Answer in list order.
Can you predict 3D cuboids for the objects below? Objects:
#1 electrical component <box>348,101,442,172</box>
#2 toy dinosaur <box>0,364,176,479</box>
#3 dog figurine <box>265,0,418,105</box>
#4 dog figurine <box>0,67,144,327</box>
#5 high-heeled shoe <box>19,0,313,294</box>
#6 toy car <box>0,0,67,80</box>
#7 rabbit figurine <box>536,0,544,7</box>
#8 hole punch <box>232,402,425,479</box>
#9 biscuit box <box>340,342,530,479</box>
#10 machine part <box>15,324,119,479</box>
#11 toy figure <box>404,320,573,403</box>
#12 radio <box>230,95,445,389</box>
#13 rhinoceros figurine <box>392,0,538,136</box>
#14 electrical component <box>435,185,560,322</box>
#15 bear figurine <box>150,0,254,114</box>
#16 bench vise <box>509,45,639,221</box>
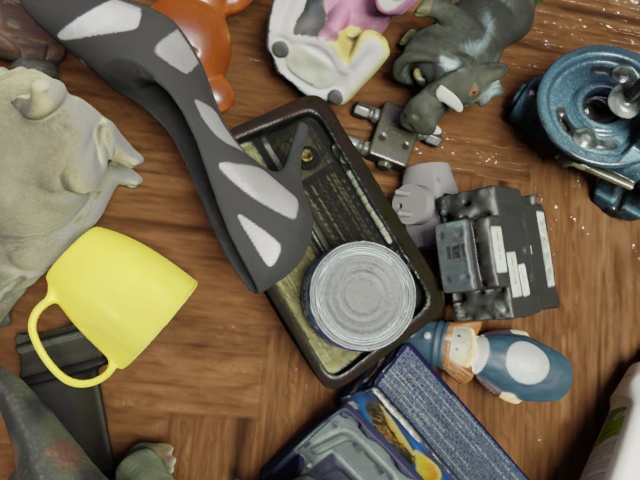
[{"bbox_3d":[0.071,-0.099,0.525,0.094,0.021,0.063,19,80,-7],"label":"electrical component"},{"bbox_3d":[-0.105,0.233,0.348,0.131,0.192,0.404,-48,110,-19],"label":"toy dinosaur"},{"bbox_3d":[0.044,-0.252,0.506,0.108,0.191,0.219,28,45,-4],"label":"dog figurine"},{"bbox_3d":[-0.234,-0.017,0.395,0.121,0.172,0.190,29,72,6],"label":"dog figurine"},{"bbox_3d":[-0.112,-0.066,0.382,0.249,0.086,0.145,24,69,-14],"label":"high-heeled shoe"},{"bbox_3d":[-0.293,-0.179,0.410,0.202,0.053,0.089,0,79,-53],"label":"toy car"},{"bbox_3d":[0.209,-0.325,0.534,0.159,0.121,0.170,18,95,-3],"label":"rabbit figurine"},{"bbox_3d":[0.014,0.211,0.441,0.142,0.116,0.092,45,42,-3],"label":"hole punch"},{"bbox_3d":[0.111,0.188,0.466,0.202,0.059,0.063,49,52,0],"label":"biscuit box"},{"bbox_3d":[-0.201,0.137,0.443,0.084,0.039,0.139,-11,83,-15],"label":"machine part"},{"bbox_3d":[0.152,0.105,0.496,0.154,0.057,0.064,17,42,-5],"label":"toy figure"},{"bbox_3d":[-0.001,-0.001,0.474,0.131,0.073,0.229,-30,88,-11],"label":"radio"},{"bbox_3d":[0.133,-0.178,0.511,0.112,0.073,0.190,42,71,-1],"label":"rhinoceros figurine"},{"bbox_3d":[0.154,0.012,0.476,0.134,0.058,0.115,2,78,-45],"label":"electrical component"},{"bbox_3d":[-0.099,-0.215,0.482,0.120,0.132,0.195,16,98,-5],"label":"bear figurine"},{"bbox_3d":[0.280,-0.098,0.460,0.129,0.240,0.224,-43,75,-8],"label":"bench vise"}]
